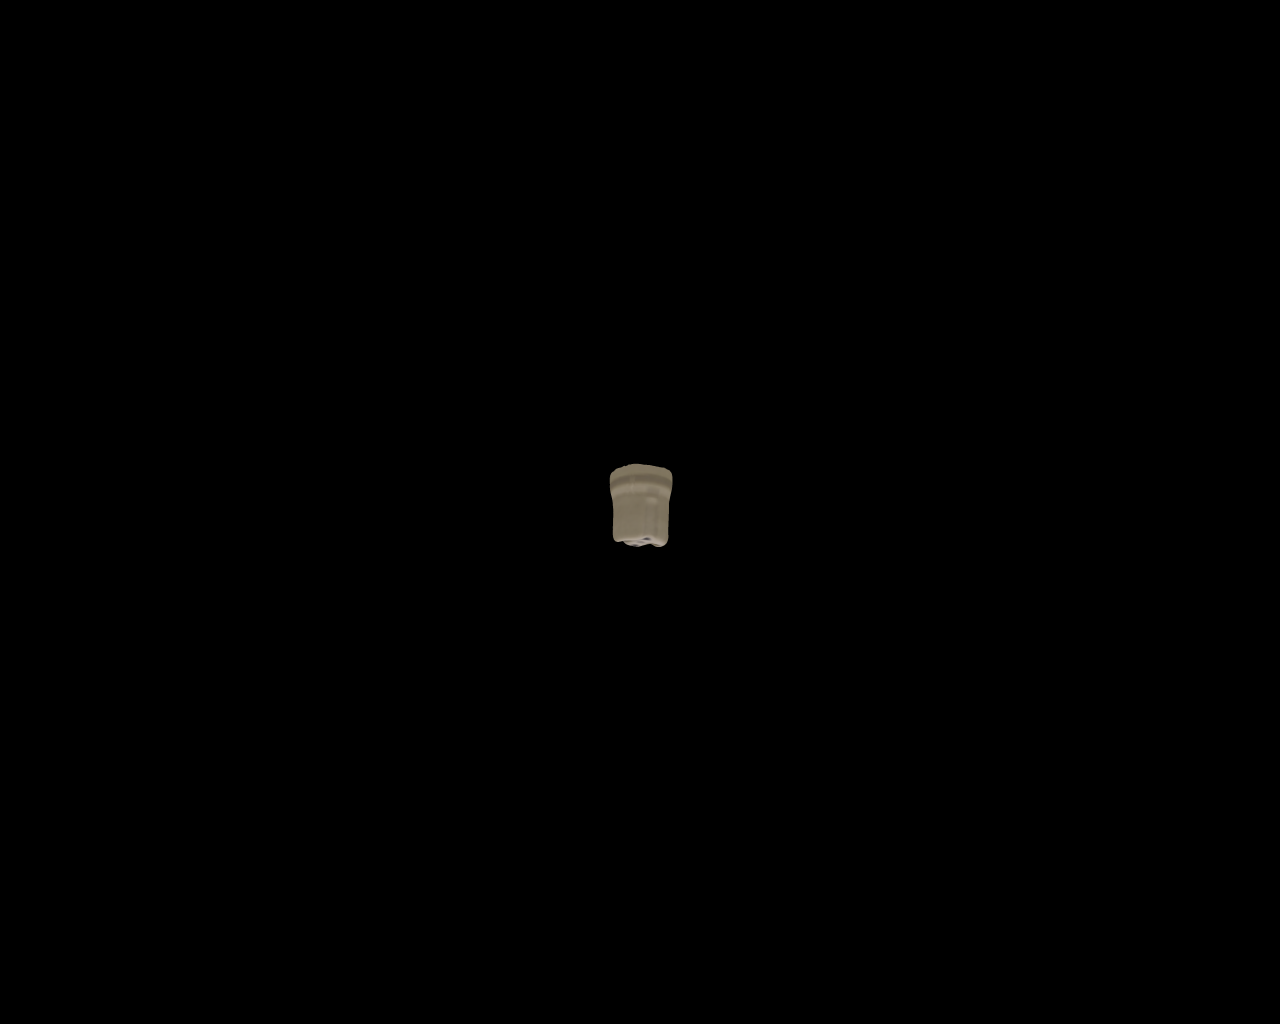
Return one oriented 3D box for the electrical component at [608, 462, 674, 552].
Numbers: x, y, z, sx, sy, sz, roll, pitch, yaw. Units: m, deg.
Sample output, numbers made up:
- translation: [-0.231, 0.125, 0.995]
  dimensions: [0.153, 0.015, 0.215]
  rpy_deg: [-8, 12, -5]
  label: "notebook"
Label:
- translation: [0.001, -0.003, 0.650]
  dimensions: [0.040, 0.046, 0.040]
  rpy_deg: [0, -18, 0]
  label: "electrical component"
